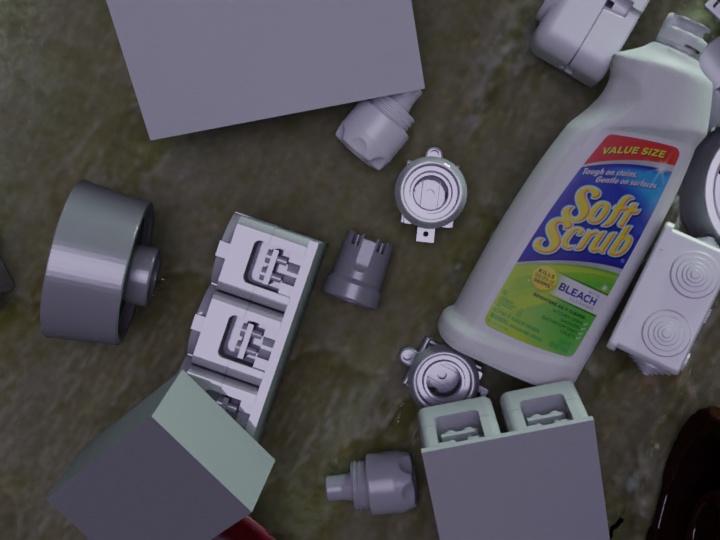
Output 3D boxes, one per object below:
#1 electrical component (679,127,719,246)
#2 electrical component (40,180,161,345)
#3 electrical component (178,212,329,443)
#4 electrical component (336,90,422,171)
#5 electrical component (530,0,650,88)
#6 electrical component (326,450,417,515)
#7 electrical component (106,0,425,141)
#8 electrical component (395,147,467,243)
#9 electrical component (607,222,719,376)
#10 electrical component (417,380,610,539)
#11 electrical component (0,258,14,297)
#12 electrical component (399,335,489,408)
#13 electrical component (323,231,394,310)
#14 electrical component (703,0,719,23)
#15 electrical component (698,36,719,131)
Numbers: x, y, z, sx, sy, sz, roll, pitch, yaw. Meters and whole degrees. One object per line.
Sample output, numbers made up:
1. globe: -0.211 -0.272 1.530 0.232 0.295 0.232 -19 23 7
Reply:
1. electrical component: 0.276 -0.052 0.721 0.108 0.060 0.108 0 92 2
2. electrical component: -0.168 -0.001 0.721 0.060 0.108 0.108 13 92 -4
3. electrical component: -0.077 0.042 0.725 0.062 0.089 0.150 19 93 2
4. electrical component: 0.017 -0.103 0.739 0.043 0.043 0.062 40 91 1
5. electrical component: 0.158 -0.180 0.725 0.059 0.054 0.095 30 93 1
6. electrical component: 0.008 0.149 0.748 0.062 0.043 0.043 -7 92 4
7. electrical component: -0.059 -0.162 0.709 0.186 0.060 0.105 -10 123 3
8. electrical component: 0.048 -0.052 0.733 0.048 0.055 0.066 6 92 2
9. electrical component: 0.205 0.022 0.709 0.048 0.100 0.099 26 93 14
10. electrical component: 0.106 0.172 0.710 0.105 0.060 0.186 -11 113 2
11. electrical component: -0.304 -0.005 0.753 0.100 0.048 0.099 -27 91 3
12. electrical component: 0.057 0.073 0.737 0.066 0.055 0.048 28 93 1
13. electrical component: 0.000 0.000 0.746 0.040 0.040 0.046 19 86 2
14. electrical component: 0.297 -0.161 0.715 0.121 0.063 0.078 43 93 1
15. electrical component: 0.239 -0.126 0.724 0.055 0.055 0.047 -36 86 3
